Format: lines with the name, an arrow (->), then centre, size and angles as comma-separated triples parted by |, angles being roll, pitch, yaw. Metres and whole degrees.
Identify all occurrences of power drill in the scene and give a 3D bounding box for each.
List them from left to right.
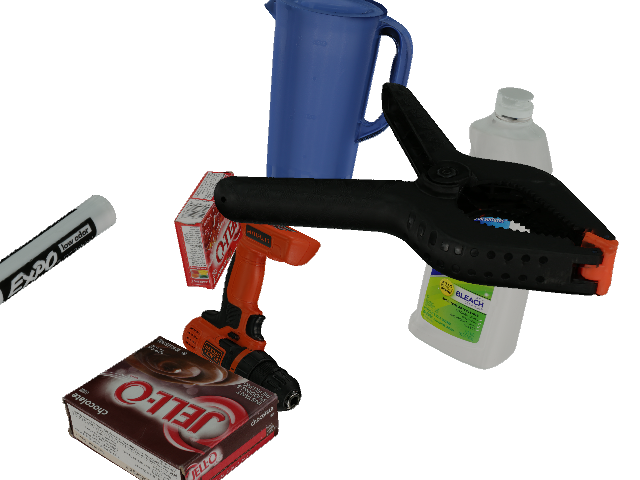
power drill -> -0.066, 0.075, 1.177 | 0.185, 0.188, 0.057 | 27, 11, 40

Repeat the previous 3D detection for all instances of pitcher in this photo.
pitcher -> 0.009, -0.174, 1.297 | 0.144, 0.243, 0.149 | -5, 28, -25

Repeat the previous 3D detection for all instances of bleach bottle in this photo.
bleach bottle -> 0.143, -0.014, 0.935 | 0.103, 0.251, 0.067 | 27, 36, 33

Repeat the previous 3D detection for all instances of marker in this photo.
marker -> -0.150, 0.014, 0.532 | 0.020, 0.020, 0.120 | 0, 31, 42

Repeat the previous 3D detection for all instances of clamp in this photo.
clamp -> 0.057, -0.020, 0.579 | 0.164, 0.036, 0.210 | -30, 45, -32

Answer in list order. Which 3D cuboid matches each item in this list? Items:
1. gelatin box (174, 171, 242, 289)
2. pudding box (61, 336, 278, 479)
gelatin box -> -0.100, -0.011, 0.978 | 0.030, 0.073, 0.089 | 5, 36, 15
pudding box -> -0.097, 0.115, 0.699 | 0.114, 0.039, 0.089 | 19, 34, 34
